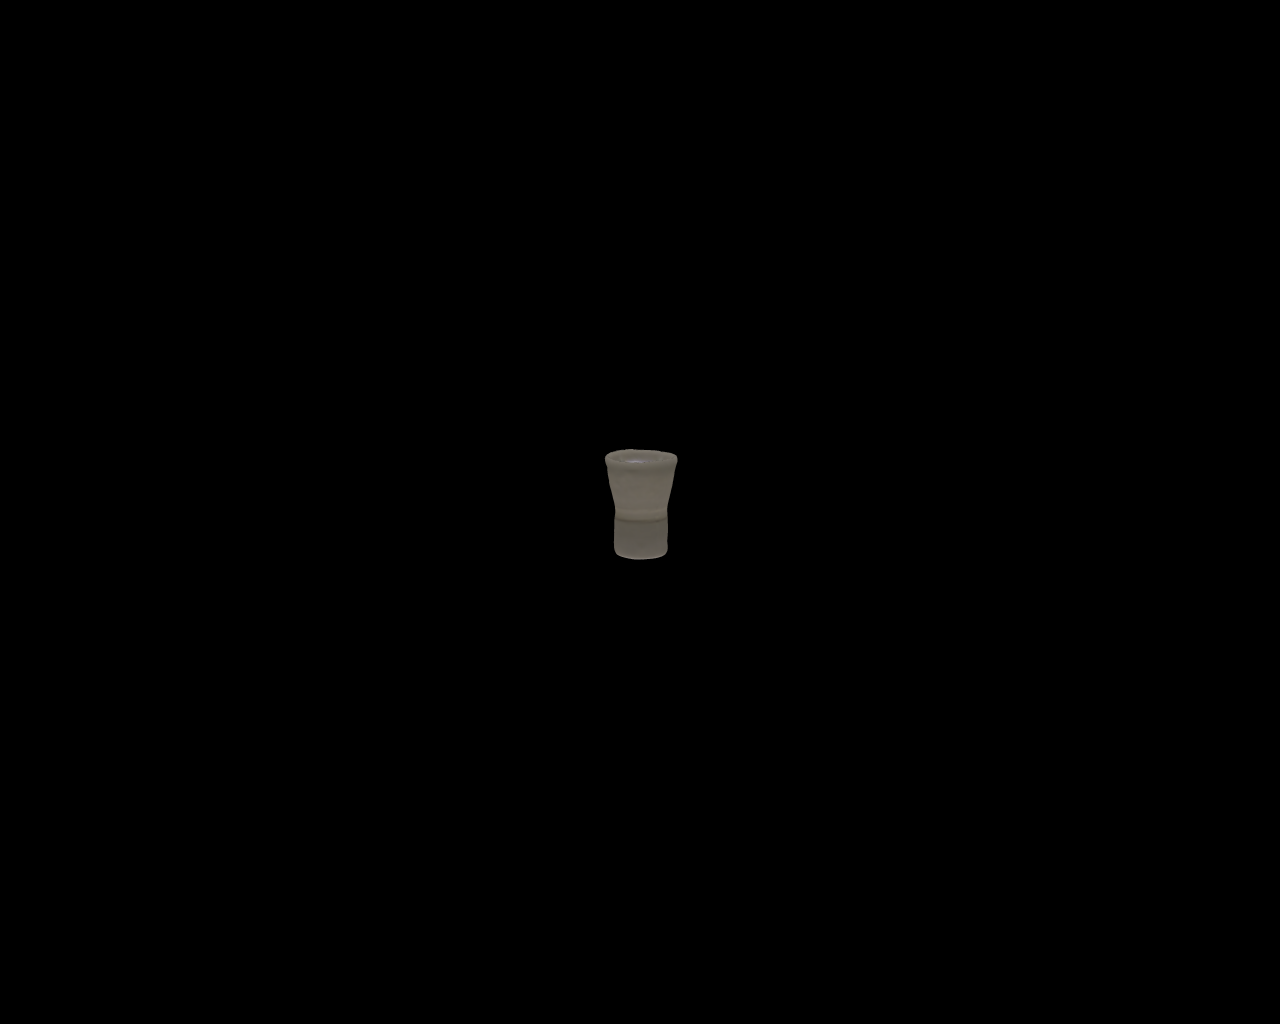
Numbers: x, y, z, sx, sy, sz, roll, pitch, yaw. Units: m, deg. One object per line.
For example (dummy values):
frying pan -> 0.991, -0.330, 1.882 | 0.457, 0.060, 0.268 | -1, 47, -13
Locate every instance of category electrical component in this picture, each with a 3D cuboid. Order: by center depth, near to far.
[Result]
electrical component -> 0.001, -0.003, 0.650 | 0.044, 0.065, 0.044 | 0, 12, 0
